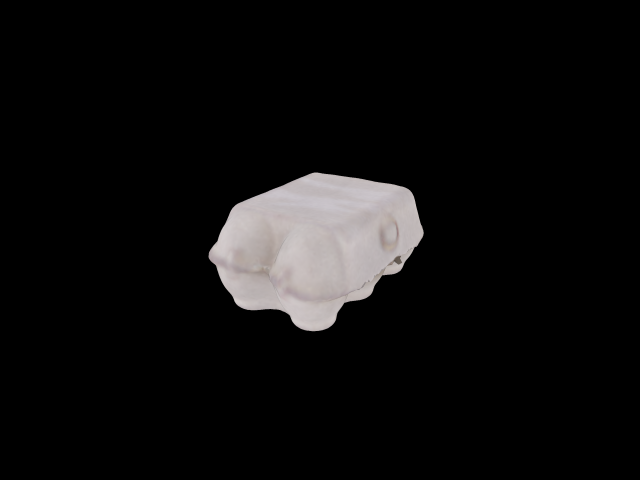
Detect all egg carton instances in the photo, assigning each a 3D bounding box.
[{"bbox_3d":[0.004,0.001,0.400,0.107,0.069,0.151,13,26,29],"label":"egg carton"}]
